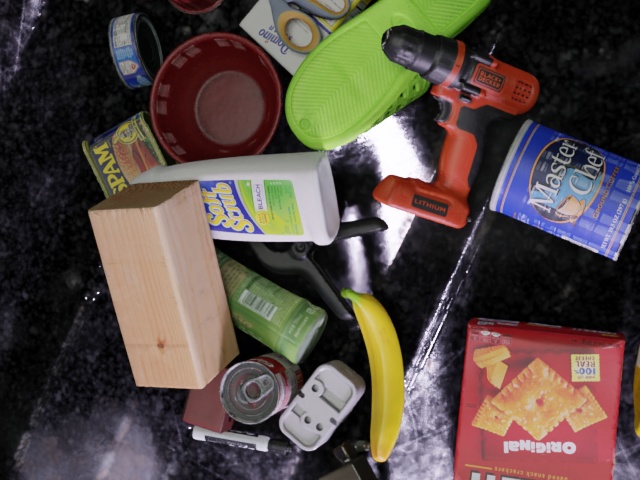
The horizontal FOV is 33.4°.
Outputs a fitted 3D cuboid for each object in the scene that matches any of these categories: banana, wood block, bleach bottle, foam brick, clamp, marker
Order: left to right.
[{"bbox_3d":[-0.165,0.047,1.149,0.091,0.090,0.206,-1,111,26],"label":"wood block"},{"bbox_3d":[-0.120,0.176,1.234,0.051,0.053,0.078,15,95,15],"label":"foam brick"},{"bbox_3d":[-0.110,-0.040,1.185,0.251,0.068,0.102,-4,112,18],"label":"bleach bottle"},{"bbox_3d":[-0.089,0.233,1.242,0.121,0.020,0.020,8,92,16],"label":"marker"},{"bbox_3d":[-0.008,0.001,1.211,0.171,0.039,0.120,30,87,13],"label":"clamp"},{"bbox_3d":[0.063,0.141,1.178,0.037,0.069,0.198,-6,98,53],"label":"banana"}]

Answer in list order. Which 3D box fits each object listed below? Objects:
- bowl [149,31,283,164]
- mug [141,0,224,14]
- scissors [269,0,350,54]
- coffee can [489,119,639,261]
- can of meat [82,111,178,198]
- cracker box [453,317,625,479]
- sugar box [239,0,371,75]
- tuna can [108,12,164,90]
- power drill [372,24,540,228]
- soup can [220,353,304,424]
[{"bbox_3d":[-0.112,-0.155,1.230,0.162,0.055,0.162,0,90,15],"label":"bowl"},{"bbox_3d":[-0.166,-0.310,1.232,0.117,0.081,0.093,-21,84,14],"label":"mug"},{"bbox_3d":[-0.067,-0.270,1.178,0.202,0.016,0.096,18,102,5],"label":"scissors"},{"bbox_3d":[0.260,-0.052,1.102,0.140,0.102,0.103,24,96,14],"label":"coffee can"},{"bbox_3d":[-0.218,-0.091,1.260,0.084,0.057,0.102,-28,83,11],"label":"can of meat"},{"bbox_3d":[0.229,0.197,1.127,0.164,0.072,0.214,6,92,16],"label":"cracker box"},{"bbox_3d":[0.001,-0.278,1.205,0.093,0.048,0.176,45,104,10],"label":"sugar box"},{"bbox_3d":[-0.213,-0.221,1.243,0.034,0.086,0.086,-11,87,13],"label":"tuna can"},{"bbox_3d":[0.124,-0.118,1.130,0.184,0.057,0.188,18,101,-17],"label":"power drill"},{"bbox_3d":[-0.063,0.164,1.191,0.068,0.102,0.068,0,90,15],"label":"soup can"}]
